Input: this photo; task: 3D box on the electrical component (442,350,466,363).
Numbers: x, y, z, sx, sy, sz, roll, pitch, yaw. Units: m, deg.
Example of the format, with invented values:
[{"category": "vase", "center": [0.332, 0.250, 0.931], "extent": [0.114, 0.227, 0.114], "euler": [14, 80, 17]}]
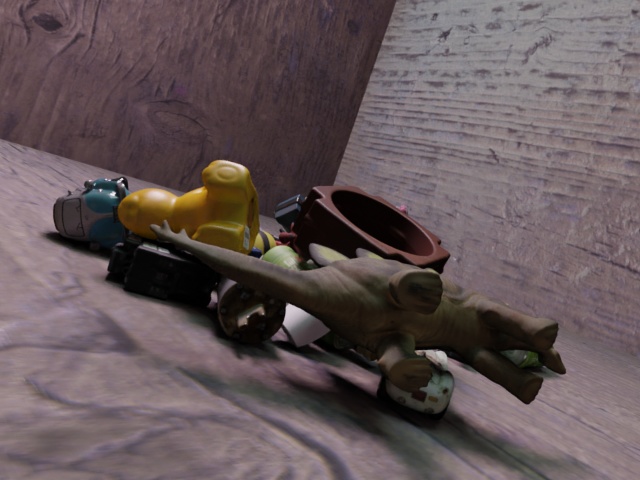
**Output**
[{"category": "electrical component", "center": [0.245, 0.181, 0.921], "extent": [0.075, 0.047, 0.119], "euler": [19, 4, 10]}]

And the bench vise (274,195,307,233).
[{"category": "bench vise", "center": [-0.009, 0.024, 1.159], "extent": [0.240, 0.129, 0.224], "euler": [45, 27, -32]}]

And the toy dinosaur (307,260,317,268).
[{"category": "toy dinosaur", "center": [0.057, 0.086, 0.963], "extent": [0.405, 0.131, 0.192], "euler": [10, -11, -18]}]

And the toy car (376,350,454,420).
[{"category": "toy car", "center": [0.110, 0.150, 0.618], "extent": [0.074, 0.056, 0.201], "euler": [19, 4, 9]}]

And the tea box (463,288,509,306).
[{"category": "tea box", "center": [0.290, 0.154, 1.037], "extent": [0.098, 0.068, 0.169], "euler": [21, -15, 9]}]

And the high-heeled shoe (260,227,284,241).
[{"category": "high-heeled shoe", "center": [-0.126, 0.032, 1.364], "extent": [0.248, 0.086, 0.145], "euler": [-12, 57, -48]}]

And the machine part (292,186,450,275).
[{"category": "machine part", "center": [0.075, 0.006, 0.796], "extent": [0.202, 0.087, 0.201], "euler": [40, 25, 23]}]

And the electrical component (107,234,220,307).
[{"category": "electrical component", "center": [-0.204, 0.037, 0.704], "extent": [0.134, 0.058, 0.115], "euler": [18, 2, -15]}]

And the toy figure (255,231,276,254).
[{"category": "toy figure", "center": [-0.159, 0.015, 1.033], "extent": [0.180, 0.089, 0.082], "euler": [19, 10, -45]}]

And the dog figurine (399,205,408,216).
[{"category": "dog figurine", "center": [0.064, -0.017, 1.086], "extent": [0.219, 0.108, 0.191], "euler": [8, -36, 0]}]

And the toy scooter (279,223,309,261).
[{"category": "toy scooter", "center": [-0.002, -0.003, 0.960], "extent": [0.184, 0.075, 0.135], "euler": [-12, -14, 19]}]

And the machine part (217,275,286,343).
[{"category": "machine part", "center": [-0.089, 0.067, 0.668], "extent": [0.079, 0.079, 0.243], "euler": [18, 3, -12]}]

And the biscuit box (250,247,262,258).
[{"category": "biscuit box", "center": [-0.193, 0.005, 0.843], "extent": [0.203, 0.062, 0.059], "euler": [23, 4, 14]}]

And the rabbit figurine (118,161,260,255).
[{"category": "rabbit figurine", "center": [-0.170, -0.037, 0.706], "extent": [0.173, 0.121, 0.162], "euler": [1, 1, 0]}]

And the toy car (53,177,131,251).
[{"category": "toy car", "center": [-0.351, -0.042, 0.820], "extent": [0.103, 0.109, 0.162], "euler": [-6, 9, -36]}]

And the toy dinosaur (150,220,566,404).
[{"category": "toy dinosaur", "center": [0.065, 0.066, 0.545], "extent": [0.471, 0.105, 0.199], "euler": [21, 3, -21]}]
